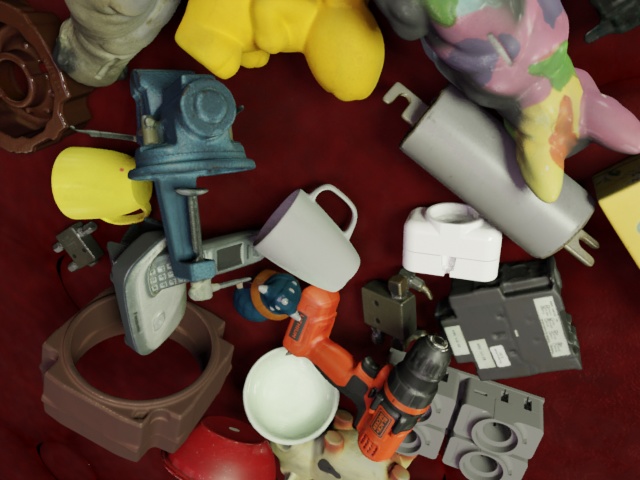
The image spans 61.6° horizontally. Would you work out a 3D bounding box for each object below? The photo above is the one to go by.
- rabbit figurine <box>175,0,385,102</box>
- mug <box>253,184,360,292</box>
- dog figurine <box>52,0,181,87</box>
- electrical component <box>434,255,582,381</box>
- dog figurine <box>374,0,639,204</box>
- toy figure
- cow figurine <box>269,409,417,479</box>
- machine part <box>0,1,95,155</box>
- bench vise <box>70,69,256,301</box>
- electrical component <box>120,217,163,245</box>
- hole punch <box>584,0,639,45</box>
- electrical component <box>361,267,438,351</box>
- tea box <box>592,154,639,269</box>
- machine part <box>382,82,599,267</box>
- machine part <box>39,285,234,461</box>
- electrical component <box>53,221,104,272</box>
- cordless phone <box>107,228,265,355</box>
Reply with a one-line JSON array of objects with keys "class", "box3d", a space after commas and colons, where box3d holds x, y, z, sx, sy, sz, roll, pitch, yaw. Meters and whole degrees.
[{"class": "rabbit figurine", "box3d": [-0.013, -0.198, 0.477, 0.173, 0.122, 0.162, 34, 108, 5]}, {"class": "mug", "box3d": [-0.001, -0.002, 0.597, 0.107, 0.081, 0.109, 41, 95, -15]}, {"class": "dog figurine", "box3d": [-0.217, -0.215, 0.514, 0.190, 0.172, 0.121, -41, 86, 26]}, {"class": "electrical component", "box3d": [0.193, 0.085, 0.569, 0.134, 0.058, 0.114, -13, 108, 27]}, {"class": "dog figurine", "box3d": [0.144, -0.136, 0.403, 0.108, 0.191, 0.219, -36, 81, 26]}, {"class": "toy figure", "box3d": [-0.061, 0.064, 0.626, 0.064, 0.058, 0.154, 16, 163, -23]}, {"class": "cow figurine", "box3d": [0.022, 0.304, 0.741, 0.195, 0.085, 0.127, 21, 116, 10]}, {"class": "machine part", "box3d": [-0.357, -0.193, 0.645, 0.180, 0.056, 0.179, 9, 118, 17]}, {"class": "bench vise", "box3d": [-0.144, -0.060, 0.549, 0.224, 0.129, 0.240, -1, 97, 48]}, {"class": "electrical component", "box3d": [-0.218, 0.012, 0.691, 0.075, 0.048, 0.119, 16, 123, -7]}, {"class": "hole punch", "box3d": [0.229, -0.229, 0.383, 0.142, 0.092, 0.115, -35, 130, 30]}, {"class": "electrical component", "box3d": [0.090, 0.081, 0.619, 0.078, 0.045, 0.102, 14, 123, 48]}, {"class": "tea box", "box3d": [0.325, -0.001, 0.464, 0.098, 0.068, 0.169, -33, 102, 31]}, {"class": "machine part", "box3d": [0.160, -0.063, 0.493, 0.243, 0.079, 0.079, 39, 124, 0]}, {"class": "machine part", "box3d": [-0.229, 0.156, 0.689, 0.202, 0.201, 0.087, 27, 126, 7]}, {"class": "electrical component", "box3d": [-0.340, 0.009, 0.764, 0.094, 0.021, 0.063, -25, 105, 30]}, {"class": "cordless phone", "box3d": [-0.153, 0.049, 0.651, 0.089, 0.184, 0.146, -126, 31, -44]}]
